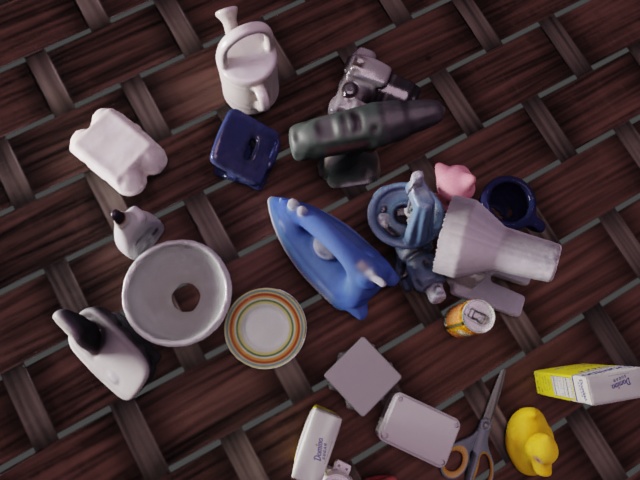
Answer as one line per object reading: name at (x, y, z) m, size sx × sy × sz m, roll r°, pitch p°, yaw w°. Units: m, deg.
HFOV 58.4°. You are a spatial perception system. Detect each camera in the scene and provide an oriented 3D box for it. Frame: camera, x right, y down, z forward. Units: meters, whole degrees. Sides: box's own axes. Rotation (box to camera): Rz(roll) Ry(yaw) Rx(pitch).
camera at (0.097, -0.249, 0.988) m, size 0.137 × 0.101 × 0.143 m, roll 21°, pitch 77°, yaw 1°

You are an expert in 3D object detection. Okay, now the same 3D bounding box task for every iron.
iron at (0.008, 0.003, 0.905) m, size 0.258 × 0.141 × 0.119 m, roll 42°, pitch 78°, yaw 6°

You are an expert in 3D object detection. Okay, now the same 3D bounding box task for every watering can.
watering can at (-0.124, -0.298, 0.937) m, size 0.173 × 0.194 × 0.101 m, roll 44°, pitch 79°, yaw 7°

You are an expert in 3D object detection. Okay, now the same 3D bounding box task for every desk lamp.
desk lamp at (0.260, 0.027, 0.879) m, size 0.203 × 0.213 × 0.118 m, roll 19°, pitch 77°, yaw 1°

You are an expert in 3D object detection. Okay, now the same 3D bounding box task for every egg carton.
egg carton at (-0.333, -0.147, 0.953) m, size 0.150 × 0.069 × 0.107 m, roll 38°, pitch 78°, yaw 5°

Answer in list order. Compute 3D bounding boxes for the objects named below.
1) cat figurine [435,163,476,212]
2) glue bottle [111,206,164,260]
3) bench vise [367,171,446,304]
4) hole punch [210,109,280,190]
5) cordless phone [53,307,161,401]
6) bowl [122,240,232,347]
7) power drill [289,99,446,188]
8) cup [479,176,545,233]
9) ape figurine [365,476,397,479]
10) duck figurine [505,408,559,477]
cat figurine at (0.231, -0.068, 0.947) m, size 0.067 × 0.117 × 0.128 m, roll -21°, pitch 79°, yaw -8°
glue bottle at (-0.287, -0.019, 0.874) m, size 0.037 × 0.173 × 0.078 m, roll 36°, pitch 78°, yaw 5°
bench vise at (0.159, -0.015, 0.878) m, size 0.121 × 0.219 × 0.207 m, roll -37°, pitch 82°, yaw -10°
hole punch at (-0.122, -0.152, 0.957) m, size 0.101 × 0.091 × 0.109 m, roll 19°, pitch 77°, yaw 1°
cordless phone at (-0.314, 0.161, 0.826) m, size 0.147 × 0.185 × 0.094 m, roll 40°, pitch 78°, yaw 6°
bowl at (-0.219, 0.087, 0.905) m, size 0.167 × 0.074 × 0.167 m, roll 1°, pitch 77°, yaw -3°
power drill at (0.065, -0.154, 0.909) m, size 0.229 × 0.208 × 0.075 m, roll -10°, pitch 78°, yaw -6°
cup at (0.313, -0.044, 0.959) m, size 0.117 × 0.095 × 0.092 m, roll 36°, pitch 78°, yaw 5°
ape figurine at (0.093, 0.388, 0.849) m, size 0.076 × 0.092 × 0.078 m, roll 34°, pitch 78°, yaw 5°
duck figurine at (0.335, 0.314, 0.884) m, size 0.077 × 0.086 × 0.104 m, roll 1°, pitch 77°, yaw -3°
